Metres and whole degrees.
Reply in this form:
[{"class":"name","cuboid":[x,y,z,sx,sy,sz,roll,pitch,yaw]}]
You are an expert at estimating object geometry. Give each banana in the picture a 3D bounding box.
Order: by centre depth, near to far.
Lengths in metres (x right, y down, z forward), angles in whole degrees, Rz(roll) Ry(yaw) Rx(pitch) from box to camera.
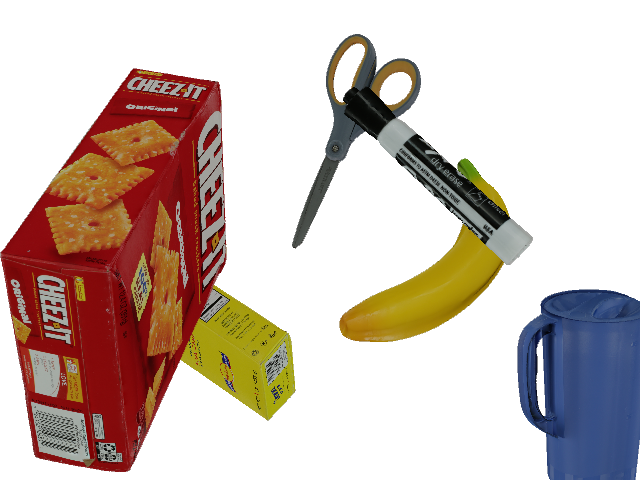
[{"class":"banana","cuboid":[0.087,0.017,0.752,0.070,0.037,0.197,25,47,18]}]

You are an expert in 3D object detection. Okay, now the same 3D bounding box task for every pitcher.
[{"class":"pitcher","cuboid":[0.327,0.190,1.314,0.149,0.243,0.144,4,15,21]}]

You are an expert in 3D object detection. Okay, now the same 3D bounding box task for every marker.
[{"class":"marker","cuboid":[0.057,-0.035,0.539,0.121,0.020,0.020,44,12,13]}]

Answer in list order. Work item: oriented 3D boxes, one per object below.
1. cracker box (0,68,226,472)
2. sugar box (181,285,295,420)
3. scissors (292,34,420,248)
[{"class":"cracker box","cuboid":[-0.119,0.013,0.682,0.072,0.164,0.213,9,38,8]},{"class":"sugar box","cuboid":[-0.104,0.076,0.935,0.176,0.093,0.048,28,56,24]},{"class":"scissors","cuboid":[0.035,-0.087,0.961,0.096,0.202,0.016,7,-7,16]}]
